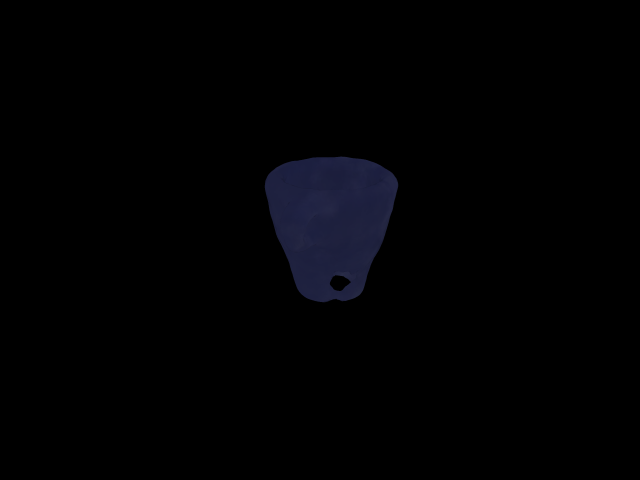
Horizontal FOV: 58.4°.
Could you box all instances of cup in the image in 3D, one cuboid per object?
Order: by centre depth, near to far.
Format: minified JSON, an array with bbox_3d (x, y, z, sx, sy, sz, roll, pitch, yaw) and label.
[{"bbox_3d":[0.004,0.001,0.400,0.091,0.095,0.118,8,26,18],"label":"cup"}]
